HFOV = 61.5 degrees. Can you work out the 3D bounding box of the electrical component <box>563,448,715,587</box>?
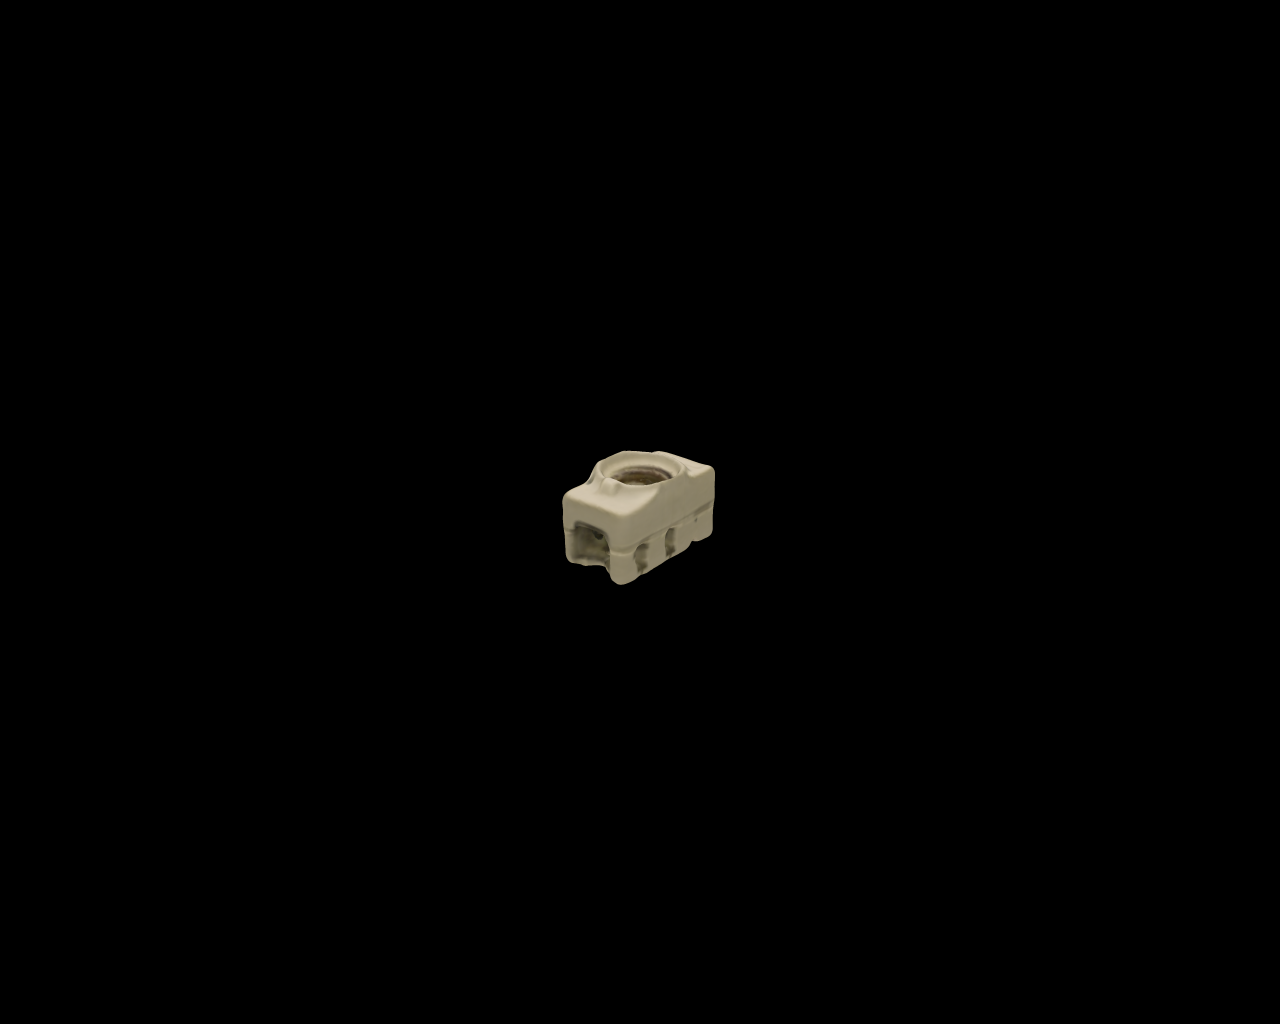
[{"bbox_3d":[0.001,-0.003,0.650,0.050,0.055,0.090,21,33,36],"label":"electrical component"}]
